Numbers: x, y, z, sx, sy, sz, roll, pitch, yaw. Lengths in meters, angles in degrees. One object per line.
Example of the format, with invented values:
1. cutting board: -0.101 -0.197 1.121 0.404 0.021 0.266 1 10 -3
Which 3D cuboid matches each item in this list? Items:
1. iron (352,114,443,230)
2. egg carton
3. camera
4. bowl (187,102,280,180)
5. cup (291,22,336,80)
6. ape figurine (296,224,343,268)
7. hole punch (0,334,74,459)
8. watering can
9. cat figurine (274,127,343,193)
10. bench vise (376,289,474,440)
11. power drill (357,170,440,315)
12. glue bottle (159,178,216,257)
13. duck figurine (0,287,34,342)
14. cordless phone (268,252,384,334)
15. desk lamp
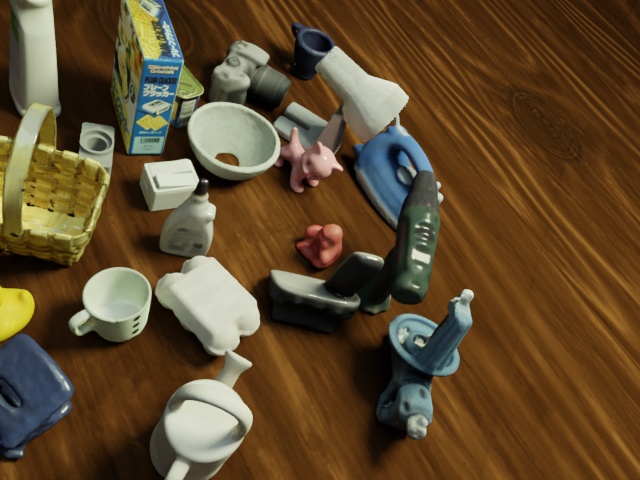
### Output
1. iron: 0.175 -0.118 1.120 0.119 0.141 0.258 -16 65 -34
2. egg carton: -0.163 0.096 0.845 0.150 0.069 0.107 43 49 8
3. camera: -0.133 -0.322 1.145 0.137 0.100 0.143 27 49 -6
4. bowl: -0.161 -0.165 1.034 0.168 0.074 0.167 13 52 -17
5. cup: -0.032 -0.413 1.265 0.117 0.095 0.092 46 50 11
6. ape figurine: 0.009 0.004 0.982 0.076 0.092 0.078 11 52 -18
7. hole punch: -0.355 0.183 0.672 0.108 0.091 0.101 44 49 9
8. watering can: -0.138 0.213 0.688 0.101 0.194 0.173 12 52 -18
9. cat figurine: -0.021 -0.153 1.065 0.067 0.117 0.127 -26 70 -37
10. bench vise: 0.171 0.181 0.847 0.122 0.219 0.207 7 54 -22
11. power drill: 0.129 0.022 0.951 0.076 0.208 0.229 18 50 -13
12. glue bottle: -0.190 -0.035 0.858 0.078 0.173 0.037 12 52 -18
13. duck figurine: -0.416 0.082 0.719 0.105 0.086 0.077 -17 65 -34
14. cordless phone: 0.006 0.058 0.879 0.148 0.185 0.094 12 52 -18
15. desk lamp: 0.039 -0.252 1.103 0.203 0.213 0.118 32 49 -2
